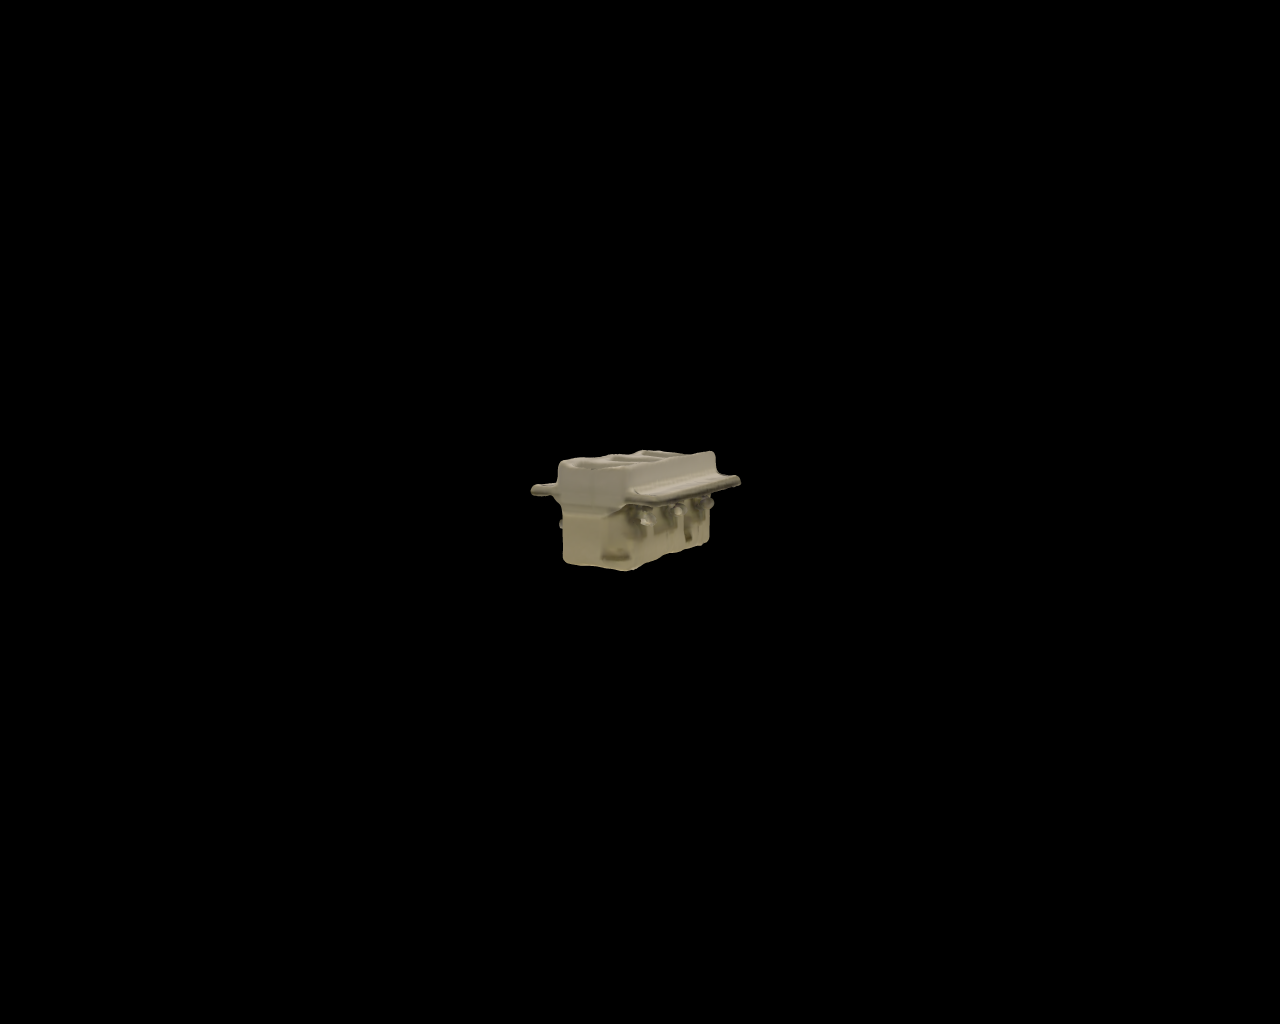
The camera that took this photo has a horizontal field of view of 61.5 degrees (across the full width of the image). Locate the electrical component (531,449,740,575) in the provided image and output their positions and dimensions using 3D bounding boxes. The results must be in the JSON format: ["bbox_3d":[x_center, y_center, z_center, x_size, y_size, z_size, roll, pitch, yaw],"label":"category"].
[{"bbox_3d":[0.001,-0.003,0.650,0.079,0.063,0.121,4,8,28],"label":"electrical component"}]
